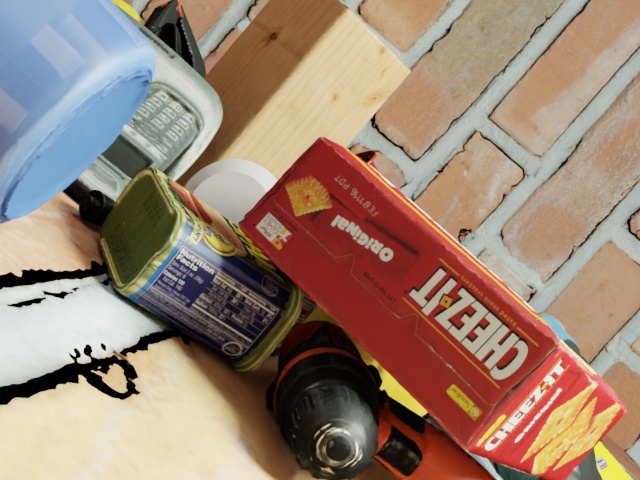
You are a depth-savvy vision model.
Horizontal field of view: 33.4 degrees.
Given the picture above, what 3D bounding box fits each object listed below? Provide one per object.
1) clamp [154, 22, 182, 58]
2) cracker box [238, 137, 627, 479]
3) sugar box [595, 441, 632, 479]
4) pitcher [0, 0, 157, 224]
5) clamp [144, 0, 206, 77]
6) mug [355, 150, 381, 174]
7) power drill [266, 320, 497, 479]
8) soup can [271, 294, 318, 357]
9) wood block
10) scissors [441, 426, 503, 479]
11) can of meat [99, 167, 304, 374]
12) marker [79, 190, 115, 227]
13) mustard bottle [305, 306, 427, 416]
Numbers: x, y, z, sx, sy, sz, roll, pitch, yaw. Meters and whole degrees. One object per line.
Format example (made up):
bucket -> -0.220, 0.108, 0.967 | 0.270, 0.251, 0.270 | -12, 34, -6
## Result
clamp -> -0.139, -0.122, 0.909 | 0.120, 0.039, 0.171 | 8, 61, -61
cracker box -> 0.072, 0.046, 0.580 | 0.164, 0.072, 0.213 | 43, 3, 28
sugar box -> 0.182, 0.166, 0.893 | 0.093, 0.048, 0.176 | -3, 47, -44
pitcher -> -0.190, -0.124, 0.448 | 0.243, 0.145, 0.149 | 44, 41, 0
clamp -> -0.139, -0.147, 1.072 | 0.164, 0.036, 0.210 | 43, 34, -51
mug -> 0.016, -0.010, 0.887 | 0.081, 0.117, 0.093 | 60, -21, -13
power drill -> 0.055, 0.119, 0.550 | 0.187, 0.057, 0.184 | 40, 5, -7
soup can -> -0.020, 0.013, 0.663 | 0.068, 0.102, 0.068 | 40, 6, -5
wood block -> -0.041, -0.094, 0.841 | 0.090, 0.206, 0.091 | 35, 8, -45
scissors -> 0.099, 0.139, 0.719 | 0.202, 0.016, 0.096 | 58, 3, 23
can of meat -> -0.067, 0.014, 0.571 | 0.083, 0.057, 0.102 | 36, 7, -29
marker -> -0.102, -0.002, 0.643 | 0.020, 0.020, 0.121 | 44, 6, 35
mustard bottle -> 0.042, 0.083, 0.777 | 0.191, 0.058, 0.096 | 37, 8, -45
